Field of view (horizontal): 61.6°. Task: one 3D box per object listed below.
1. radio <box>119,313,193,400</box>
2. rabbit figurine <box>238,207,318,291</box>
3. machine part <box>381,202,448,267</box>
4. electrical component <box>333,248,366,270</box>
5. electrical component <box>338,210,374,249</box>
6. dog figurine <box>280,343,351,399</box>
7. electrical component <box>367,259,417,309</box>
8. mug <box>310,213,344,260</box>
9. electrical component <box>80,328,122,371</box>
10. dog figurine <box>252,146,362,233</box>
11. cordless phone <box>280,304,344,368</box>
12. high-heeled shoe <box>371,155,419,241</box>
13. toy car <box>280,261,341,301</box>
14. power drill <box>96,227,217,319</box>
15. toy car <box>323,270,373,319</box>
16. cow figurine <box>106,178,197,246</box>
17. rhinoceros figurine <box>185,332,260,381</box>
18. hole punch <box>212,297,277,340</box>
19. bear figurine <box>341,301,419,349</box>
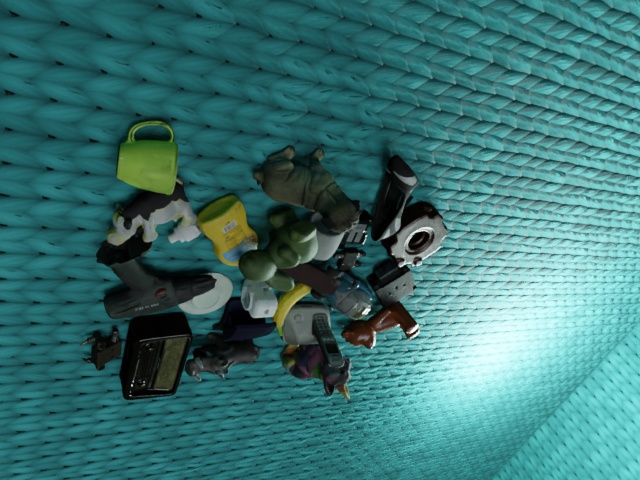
[{"bbox_3d":[-0.391,0.277,1.265,0.131,0.073,0.229,1,128,-31],"label":"radio"},{"bbox_3d":[-0.100,0.032,1.149,0.170,0.121,0.158,-32,142,-25],"label":"rabbit figurine"},{"bbox_3d":[0.243,-0.011,1.373,0.179,0.056,0.179,-16,134,-17],"label":"machine part"},{"bbox_3d":[0.069,0.049,1.354,0.094,0.021,0.063,-2,131,-31],"label":"electrical component"},{"bbox_3d":[0.069,-0.016,1.276,0.075,0.048,0.119,6,124,-33],"label":"electrical component"},{"bbox_3d":[-0.004,0.351,1.449,0.108,0.219,0.191,27,112,-39],"label":"dog figurine"},{"bbox_3d":[0.194,0.112,1.458,0.115,0.058,0.134,-34,138,-1],"label":"electrical component"},{"bbox_3d":[-0.003,-0.004,1.227,0.110,0.081,0.107,3,136,-10],"label":"mug"},{"bbox_3d":[-0.490,0.244,1.205,0.078,0.045,0.102,-34,149,-41],"label":"electrical component"},{"bbox_3d":[-0.027,-0.086,1.052,0.172,0.191,0.121,-15,135,-15],"label":"dog figurine"},{"bbox_3d":[-0.024,0.254,1.372,0.146,0.184,0.088,4,131,-33],"label":"cordless phone"},{"bbox_3d":[0.150,-0.089,1.212,0.145,0.086,0.248,-45,151,-4],"label":"high-heeled shoe"},{"bbox_3d":[-0.038,0.076,1.282,0.202,0.053,0.089,27,100,-31],"label":"toy car"},{"bbox_3d":[-0.346,0.068,1.104,0.232,0.086,0.207,-20,144,-8],"label":"power drill"},{"bbox_3d":[0.080,0.157,1.402,0.109,0.103,0.161,-43,134,13],"label":"toy car"},{"bbox_3d":[-0.325,-0.052,1.003,0.167,0.068,0.098,-22,131,-15],"label":"cow figurine"},{"bbox_3d":[-0.245,0.291,1.336,0.190,0.112,0.073,-7,135,-35],"label":"rhinoceros figurine"},{"bbox_3d":[-0.177,0.208,1.316,0.142,0.092,0.115,-3,134,-32],"label":"hole punch"},{"bbox_3d":[0.167,0.257,1.526,0.196,0.132,0.120,-35,155,-6],"label":"bear figurine"}]
